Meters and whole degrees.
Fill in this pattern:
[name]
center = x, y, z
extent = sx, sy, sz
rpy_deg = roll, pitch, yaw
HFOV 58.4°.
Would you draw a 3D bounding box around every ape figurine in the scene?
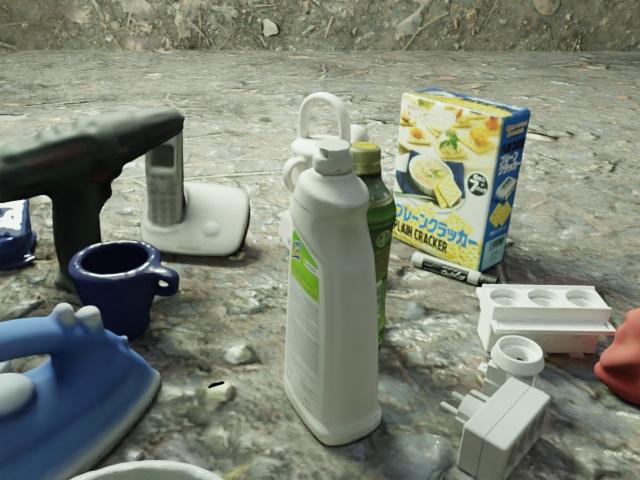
[ape figurine]
center = 0.306, 0.105, 0.551
extent = 0.078, 0.092, 0.076
rpy_deg = -4, 28, -12

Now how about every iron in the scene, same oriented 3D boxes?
[iron]
center = -0.239, 0.118, 0.438
extent = 0.118, 0.141, 0.259
rpy_deg = 22, 33, 34

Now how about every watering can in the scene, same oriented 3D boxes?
[watering can]
center = 0.008, -0.133, 0.887
extent = 0.100, 0.194, 0.173
rpy_deg = 10, 28, 17

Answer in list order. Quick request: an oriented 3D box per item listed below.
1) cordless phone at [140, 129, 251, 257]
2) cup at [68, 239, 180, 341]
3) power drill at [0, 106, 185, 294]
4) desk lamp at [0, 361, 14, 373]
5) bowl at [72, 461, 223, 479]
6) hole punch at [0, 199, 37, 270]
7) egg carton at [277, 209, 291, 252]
[cordless phone]
center = -0.168, -0.071, 0.766
extent = 0.147, 0.185, 0.094
rpy_deg = 4, 27, 4
[cup]
center = -0.198, 0.060, 0.605
extent = 0.117, 0.095, 0.092
rpy_deg = 9, 28, 14
[power drill]
center = -0.269, -0.049, 0.690
extent = 0.230, 0.208, 0.075
rpy_deg = -13, 30, -26
[desk lamp]
center = -0.401, 0.047, 0.487
extent = 0.203, 0.214, 0.118
rpy_deg = 2, 27, 2
[bowl]
center = -0.112, 0.215, 0.329
extent = 0.167, 0.075, 0.167
rpy_deg = 1, 27, 0
[hole punch]
center = -0.431, -0.018, 0.748
extent = 0.109, 0.091, 0.101
rpy_deg = -6, 28, -15
[egg carton]
center = 0.007, 0.003, 0.759
extent = 0.107, 0.069, 0.150
rpy_deg = -10, 29, -21
